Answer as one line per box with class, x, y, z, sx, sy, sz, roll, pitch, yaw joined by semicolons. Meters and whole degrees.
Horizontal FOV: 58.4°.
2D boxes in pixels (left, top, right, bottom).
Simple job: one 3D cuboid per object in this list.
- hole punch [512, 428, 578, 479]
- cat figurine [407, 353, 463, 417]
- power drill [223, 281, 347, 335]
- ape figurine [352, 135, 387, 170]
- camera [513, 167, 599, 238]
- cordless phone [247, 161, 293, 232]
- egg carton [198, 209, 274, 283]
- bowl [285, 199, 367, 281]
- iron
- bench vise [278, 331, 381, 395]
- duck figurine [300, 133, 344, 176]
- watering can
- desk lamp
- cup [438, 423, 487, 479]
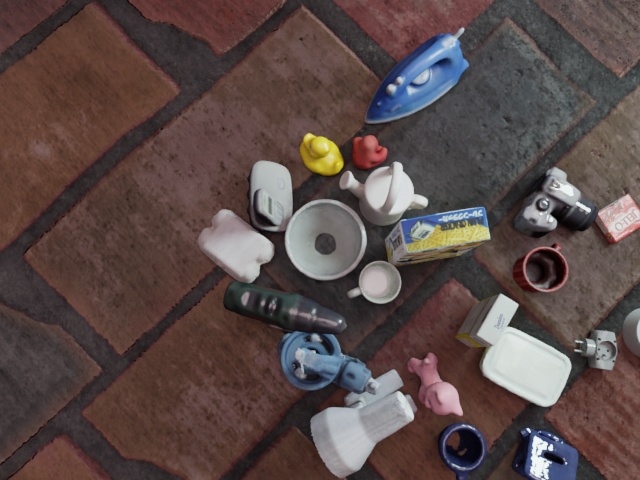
hole punch;0.445;0.432;1.122;0.108;0.091;0.101;23;81;2
cat figurine;0.228;0.289;1.126;0.067;0.118;0.128;-21;82;-4
power drill;-0.065;0.135;1.097;0.229;0.208;0.076;14;81;1
ape figurine;0.102;-0.193;1.213;0.078;0.092;0.076;43;82;6
camera;0.503;-0.065;1.198;0.137;0.101;0.143;32;81;4
cordless phone;-0.104;-0.096;1.145;0.094;0.185;0.147;-4;81;-2
egg carton;-0.174;0.014;1.184;0.150;0.069;0.107;37;82;4
bowl;0.011;0.004;1.188;0.167;0.074;0.167;0;81;-1
iron;0.201;-0.348;1.215;0.258;0.141;0.118;-39;84;-7
bench vise;0.019;0.227;1.079;0.207;0.219;0.121;7;81;0
duck figurine;0.004;-0.186;1.212;0.104;0.086;0.077;39;82;5
watering can;0.128;-0.094;1.146;0.173;0.194;0.101;-8;81;-2
desk lamp;0.087;0.333;1.066;0.203;0.213;0.118;-30;82;-6
cup;0.269;0.413;1.119;0.091;0.095;0.118;3;81;-1
